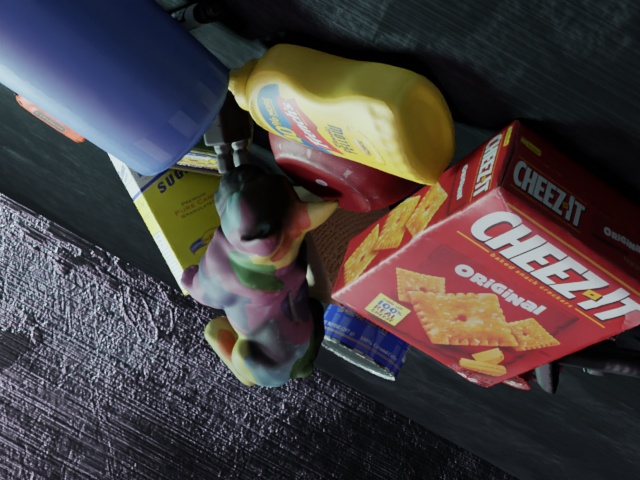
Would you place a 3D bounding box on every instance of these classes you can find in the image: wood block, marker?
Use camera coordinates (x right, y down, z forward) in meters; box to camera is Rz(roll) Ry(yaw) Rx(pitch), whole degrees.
[{"bbox_3d":[-0.007,0.001,1.110,0.206,0.090,0.091,6,122,63],"label":"wood block"},{"bbox_3d":[-0.104,-0.172,0.831,0.020,0.020,0.121,34,168,-25],"label":"marker"}]

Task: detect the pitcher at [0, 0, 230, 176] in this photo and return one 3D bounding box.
[{"bbox_3d":[-0.193,-0.155,0.790,0.242,0.145,0.149,38,-163,-25],"label":"pitcher"}]

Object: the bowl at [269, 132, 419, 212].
[{"bbox_3d":[0.015,-0.070,0.906,0.162,0.055,0.162,28,168,6],"label":"bowl"}]

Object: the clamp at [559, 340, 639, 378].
[{"bbox_3d":[0.262,0.111,1.039,0.171,0.039,0.120,14,-177,-20],"label":"clamp"}]

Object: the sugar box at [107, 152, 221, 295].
[{"bbox_3d":[-0.138,-0.043,1.099,0.176,0.093,0.048,62,156,-3],"label":"sugar box"}]

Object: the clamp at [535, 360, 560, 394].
[{"bbox_3d":[0.202,0.037,0.880,0.165,0.036,0.210,-24,115,39],"label":"clamp"}]

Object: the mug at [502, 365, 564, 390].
[{"bbox_3d":[0.213,0.111,1.154,0.117,0.081,0.093,30,169,-3],"label":"mug"}]

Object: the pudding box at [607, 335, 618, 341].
[{"bbox_3d":[0.212,0.046,0.977,0.113,0.039,0.090,34,166,-28],"label":"pudding box"}]

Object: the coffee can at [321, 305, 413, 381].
[{"bbox_3d":[0.069,0.067,1.161,0.103,0.140,0.103,28,169,6],"label":"coffee can"}]

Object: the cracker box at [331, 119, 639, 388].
[{"bbox_3d":[0.134,0.024,0.797,0.164,0.072,0.214,32,145,-16],"label":"cracker box"}]

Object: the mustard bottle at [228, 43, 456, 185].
[{"bbox_3d":[0.003,-0.100,0.786,0.192,0.058,0.096,21,161,37],"label":"mustard bottle"}]

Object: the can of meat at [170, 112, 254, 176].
[{"bbox_3d":[-0.120,-0.101,1.035,0.102,0.057,0.084,8,172,-16],"label":"can of meat"}]

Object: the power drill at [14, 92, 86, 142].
[{"bbox_3d":[-0.259,-0.152,1.207,0.184,0.057,0.188,38,163,-24],"label":"power drill"}]
